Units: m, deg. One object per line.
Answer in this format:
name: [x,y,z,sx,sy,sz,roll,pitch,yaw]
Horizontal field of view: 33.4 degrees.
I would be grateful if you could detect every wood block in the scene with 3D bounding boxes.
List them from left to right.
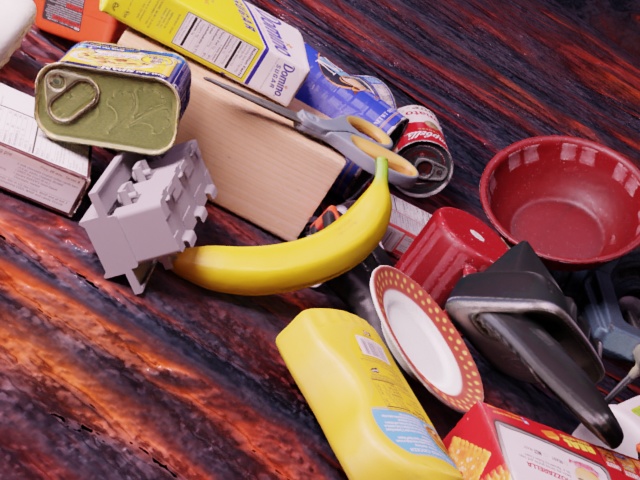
wood block: [-0.088,-0.095,0.907,0.206,0.091,0.090,28,25,-12]

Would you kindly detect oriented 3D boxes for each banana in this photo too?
banana: [-0.016,0.004,0.812,0.197,0.037,0.070,-26,76,-24]

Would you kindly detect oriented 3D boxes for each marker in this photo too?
marker: [-0.006,0.001,0.917,0.020,0.020,0.121,27,26,-15]

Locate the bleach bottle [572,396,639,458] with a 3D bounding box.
bleach bottle: [0.305,0.171,0.937,0.103,0.068,0.250,45,25,20]

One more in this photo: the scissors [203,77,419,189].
scissors: [-0.005,-0.102,0.887,0.201,0.016,0.096,28,24,-16]

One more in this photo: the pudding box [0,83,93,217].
pudding box: [-0.221,-0.072,0.771,0.113,0.039,0.090,22,28,-21]

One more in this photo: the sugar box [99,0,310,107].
sugar box: [-0.095,-0.183,0.893,0.176,0.048,0.093,22,27,-20]

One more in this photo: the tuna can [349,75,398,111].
tuna can: [0.037,-0.131,1.123,0.086,0.086,0.033,46,29,24]

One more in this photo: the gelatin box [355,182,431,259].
gelatin box: [0.078,-0.011,1.025,0.089,0.030,0.073,27,25,-14]

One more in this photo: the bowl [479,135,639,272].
bowl: [0.227,-0.024,0.998,0.162,0.055,0.162,0,49,0]

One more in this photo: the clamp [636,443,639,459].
clamp: [0.274,0.220,0.731,0.036,0.165,0.210,-1,27,-14]

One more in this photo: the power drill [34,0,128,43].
power drill: [-0.162,-0.211,1.018,0.185,0.057,0.187,21,17,28]

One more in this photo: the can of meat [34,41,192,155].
can of meat: [-0.147,-0.107,0.780,0.102,0.057,0.084,8,24,-2]

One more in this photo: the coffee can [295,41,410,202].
coffee can: [0.001,-0.118,1.038,0.140,0.103,0.102,38,26,8]

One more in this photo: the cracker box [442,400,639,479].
cracker box: [0.174,0.219,0.685,0.164,0.072,0.214,23,28,-24]

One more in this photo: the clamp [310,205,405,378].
clamp: [0.042,0.049,0.852,0.171,0.039,0.120,49,24,12]

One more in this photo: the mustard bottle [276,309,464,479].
mustard bottle: [0.044,0.132,0.697,0.096,0.058,0.192,30,21,-46]

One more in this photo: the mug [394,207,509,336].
mug: [0.115,0.030,0.934,0.093,0.082,0.117,30,25,-9]

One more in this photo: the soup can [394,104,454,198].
soup can: [0.105,-0.099,1.169,0.068,0.069,0.102,26,25,-16]
